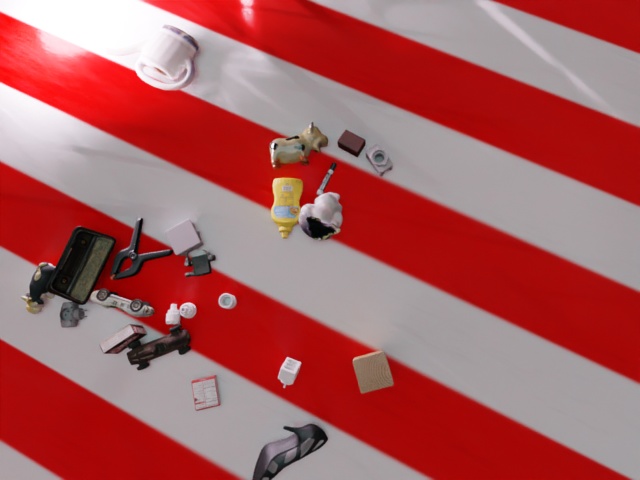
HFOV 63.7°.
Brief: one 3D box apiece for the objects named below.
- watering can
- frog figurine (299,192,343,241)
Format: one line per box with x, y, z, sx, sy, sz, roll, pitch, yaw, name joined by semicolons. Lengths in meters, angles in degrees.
-0.569;-0.656;1.793;0.349;0.226;0.103;31;-10;10;watering can
0.005;-0.082;1.624;0.137;0.120;0.163;10;43;-4;frog figurine
